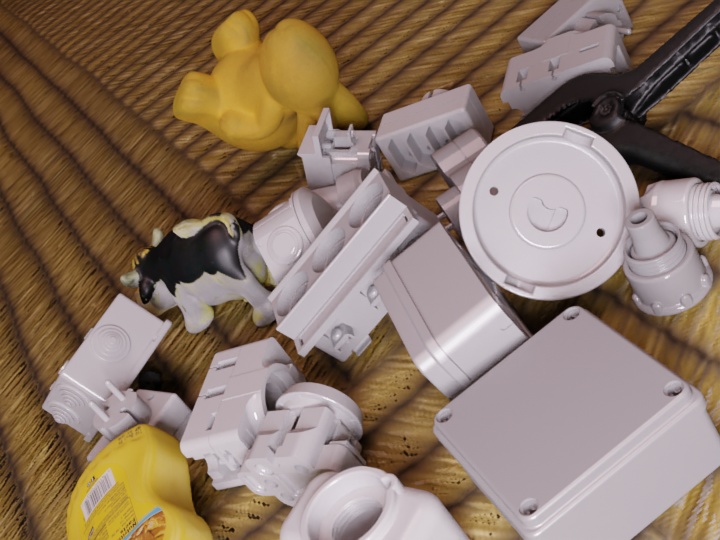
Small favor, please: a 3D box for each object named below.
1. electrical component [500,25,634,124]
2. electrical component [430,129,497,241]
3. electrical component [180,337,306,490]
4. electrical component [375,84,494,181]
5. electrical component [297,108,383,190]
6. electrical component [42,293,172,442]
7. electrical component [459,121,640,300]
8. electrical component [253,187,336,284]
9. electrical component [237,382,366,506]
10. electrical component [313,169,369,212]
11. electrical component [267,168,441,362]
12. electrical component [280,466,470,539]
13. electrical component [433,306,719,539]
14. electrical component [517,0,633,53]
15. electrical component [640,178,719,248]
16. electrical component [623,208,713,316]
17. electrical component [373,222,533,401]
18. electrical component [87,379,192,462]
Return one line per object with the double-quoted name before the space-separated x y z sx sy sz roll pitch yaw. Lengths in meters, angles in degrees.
"electrical component" 0.161 -0.147 0.832 0.089 0.050 0.055 -15 37 30
"electrical component" 0.079 -0.046 0.771 0.074 0.052 0.138 -33 31 3
"electrical component" -0.073 0.095 0.726 0.056 0.050 0.089 -17 35 27
"electrical component" 0.065 -0.125 0.896 0.083 0.047 0.075 -16 36 29
"electrical component" -0.014 -0.091 0.907 0.064 0.081 0.042 3 43 15
"electrical component" -0.199 0.075 0.838 0.100 0.048 0.099 -45 13 55
"electrical component" 0.116 -0.035 0.675 0.108 0.108 0.060 -33 -2 4
"electrical component" -0.040 -0.019 0.822 0.051 0.080 0.080 -32 31 16
"electrical component" -0.031 0.107 0.664 0.078 0.058 0.057 -10 42 35
"electrical component" -0.014 -0.053 0.877 0.055 0.045 0.045 -23 33 18
"electrical component" 0.000 0.000 0.745 0.121 0.063 0.078 -50 28 15
"electrical component" 0.007 0.145 0.574 0.095 0.059 0.053 1 46 44
"electrical component" 0.111 0.087 0.557 0.109 0.056 0.109 -38 31 -5
"electrical component" 0.187 -0.190 0.870 0.083 0.047 0.076 -42 33 -12
"electrical component" 0.203 -0.035 0.646 0.062 0.043 0.043 -4 42 39
"electrical component" 0.172 -0.008 0.621 0.048 0.062 0.048 -25 33 17
"electrical component" 0.061 0.033 0.652 0.057 0.078 0.113 -40 30 8
"electrical component" -0.163 0.111 0.764 0.047 0.076 0.065 0 45 43
